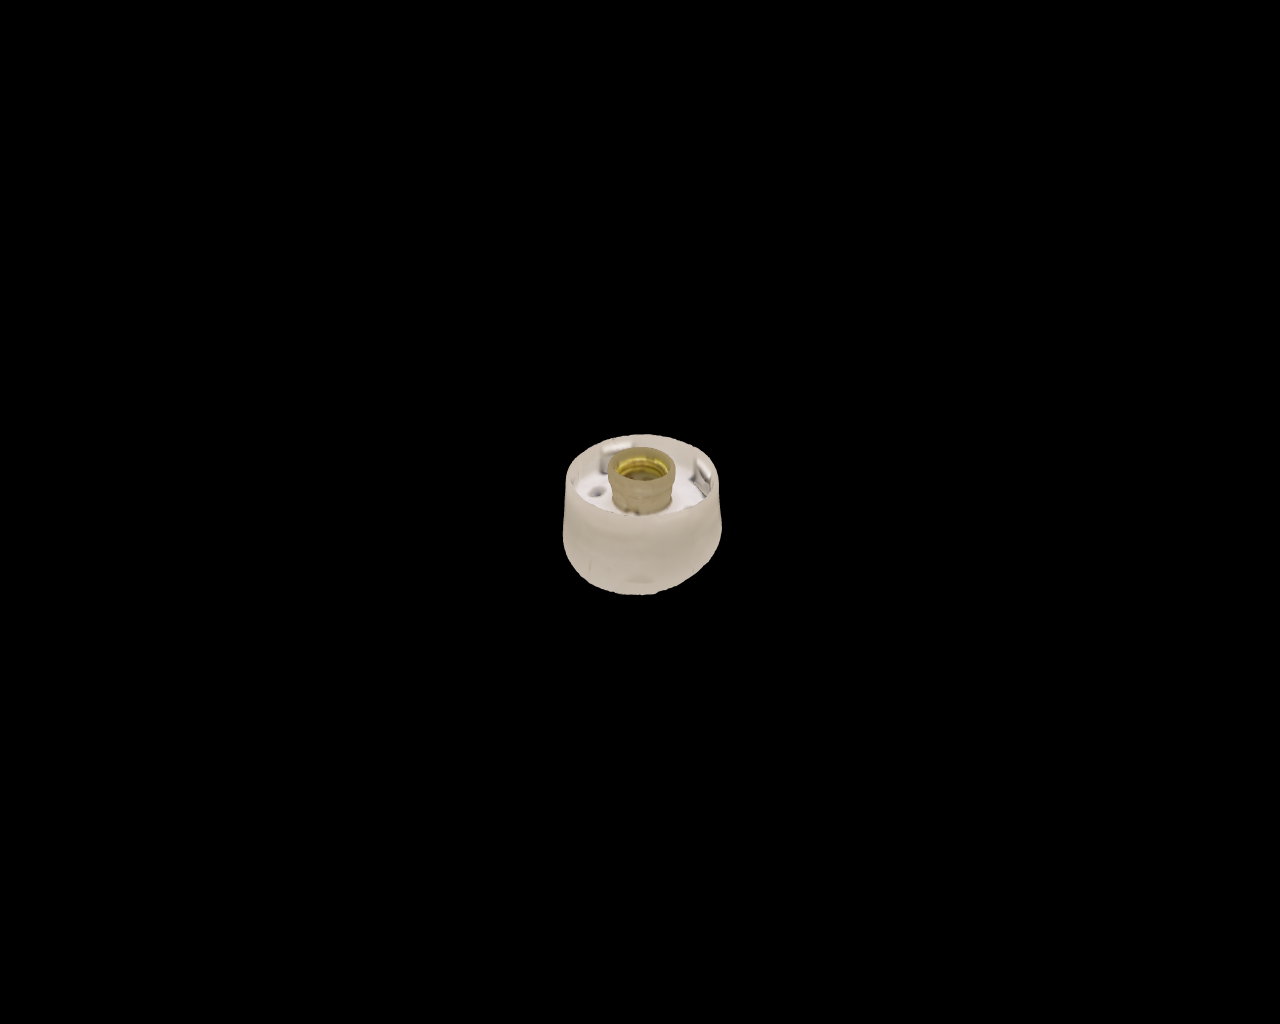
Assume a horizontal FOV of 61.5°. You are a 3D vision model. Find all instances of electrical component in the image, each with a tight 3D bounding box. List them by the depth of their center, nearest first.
[{"bbox_3d":[0.001,-0.003,0.650,0.099,0.064,0.099,0,35,0],"label":"electrical component"}]
